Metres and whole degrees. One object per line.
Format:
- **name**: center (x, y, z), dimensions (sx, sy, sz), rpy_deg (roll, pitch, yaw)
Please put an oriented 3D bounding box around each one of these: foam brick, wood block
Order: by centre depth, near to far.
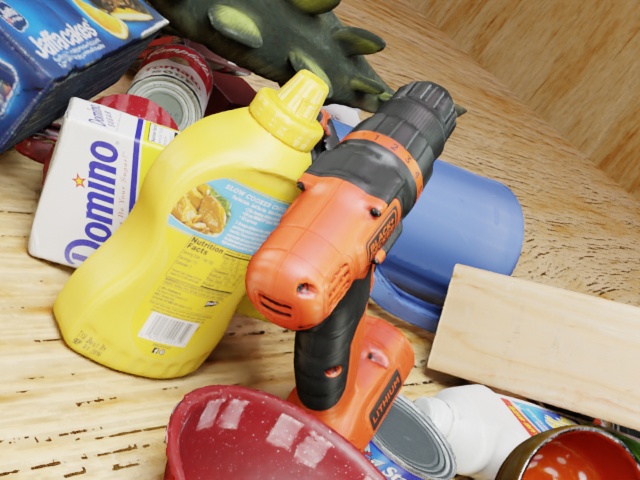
- **wood block**: center (0.204, 0.089, 0.835), dimensions (0.206, 0.090, 0.090), rpy_deg (14, -3, 30)
- **foam brick**: center (-0.092, -0.122, 1.003), dimensions (0.053, 0.051, 0.078), rpy_deg (47, 21, 21)

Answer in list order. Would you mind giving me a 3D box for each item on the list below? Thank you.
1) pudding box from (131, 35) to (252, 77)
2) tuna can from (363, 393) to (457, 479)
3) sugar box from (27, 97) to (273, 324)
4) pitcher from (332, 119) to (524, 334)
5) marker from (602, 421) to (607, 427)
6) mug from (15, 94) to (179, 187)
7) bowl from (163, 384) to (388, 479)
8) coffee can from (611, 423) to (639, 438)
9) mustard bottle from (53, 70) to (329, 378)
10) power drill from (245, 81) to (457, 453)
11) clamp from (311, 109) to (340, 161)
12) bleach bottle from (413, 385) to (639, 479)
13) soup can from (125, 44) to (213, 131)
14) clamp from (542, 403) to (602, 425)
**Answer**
- **pudding box**: center (-0.129, -0.181, 1.021), dimensions (0.090, 0.039, 0.113), rpy_deg (0, -4, 30)
- **tuna can**: center (0.044, 0.132, 0.684), dimensions (0.086, 0.034, 0.086), rpy_deg (34, 19, -13)
- **sugar box**: center (-0.078, -0.013, 0.643), dimensions (0.176, 0.093, 0.048), rpy_deg (15, 23, -16)
- **pitcher**: center (0.055, -0.017, 0.932), dimensions (0.242, 0.145, 0.149), rpy_deg (20, 6, -35)
- **marker**: center (0.267, 0.197, 0.970), dimensions (0.020, 0.020, 0.121), rpy_deg (29, 21, -27)
- **mug**: center (-0.141, -0.052, 0.699), dimensions (0.117, 0.093, 0.081), rpy_deg (16, 19, -12)
- **bowl**: center (-0.018, 0.144, 0.504), dimensions (0.162, 0.055, 0.162), rpy_deg (34, 19, -13)
- **coffee can**: center (0.345, 0.169, 1.047), dimensions (0.103, 0.103, 0.140), rpy_deg (42, 19, 12)
- **mustard bottle**: center (-0.058, -0.011, 0.581), dimensions (0.096, 0.192, 0.058), rpy_deg (21, 25, -41)
- **power drill**: center (0.023, 0.022, 0.604), dimensions (0.057, 0.188, 0.184), rpy_deg (21, 49, 23)
- **clamp**: center (-0.005, 0.001, 0.774), dimensions (0.164, 0.036, 0.210), rpy_deg (33, 50, -28)
- **bleach bottle**: center (0.168, 0.168, 0.789), dimensions (0.250, 0.068, 0.102), rpy_deg (23, 26, -31)
- **soup can**: center (-0.129, -0.122, 0.909), dimensions (0.068, 0.069, 0.102), rpy_deg (33, 20, -14)
- **clamp**: center (0.199, 0.112, 1.011), dimensions (0.120, 0.039, 0.172), rpy_deg (21, 25, -39)
